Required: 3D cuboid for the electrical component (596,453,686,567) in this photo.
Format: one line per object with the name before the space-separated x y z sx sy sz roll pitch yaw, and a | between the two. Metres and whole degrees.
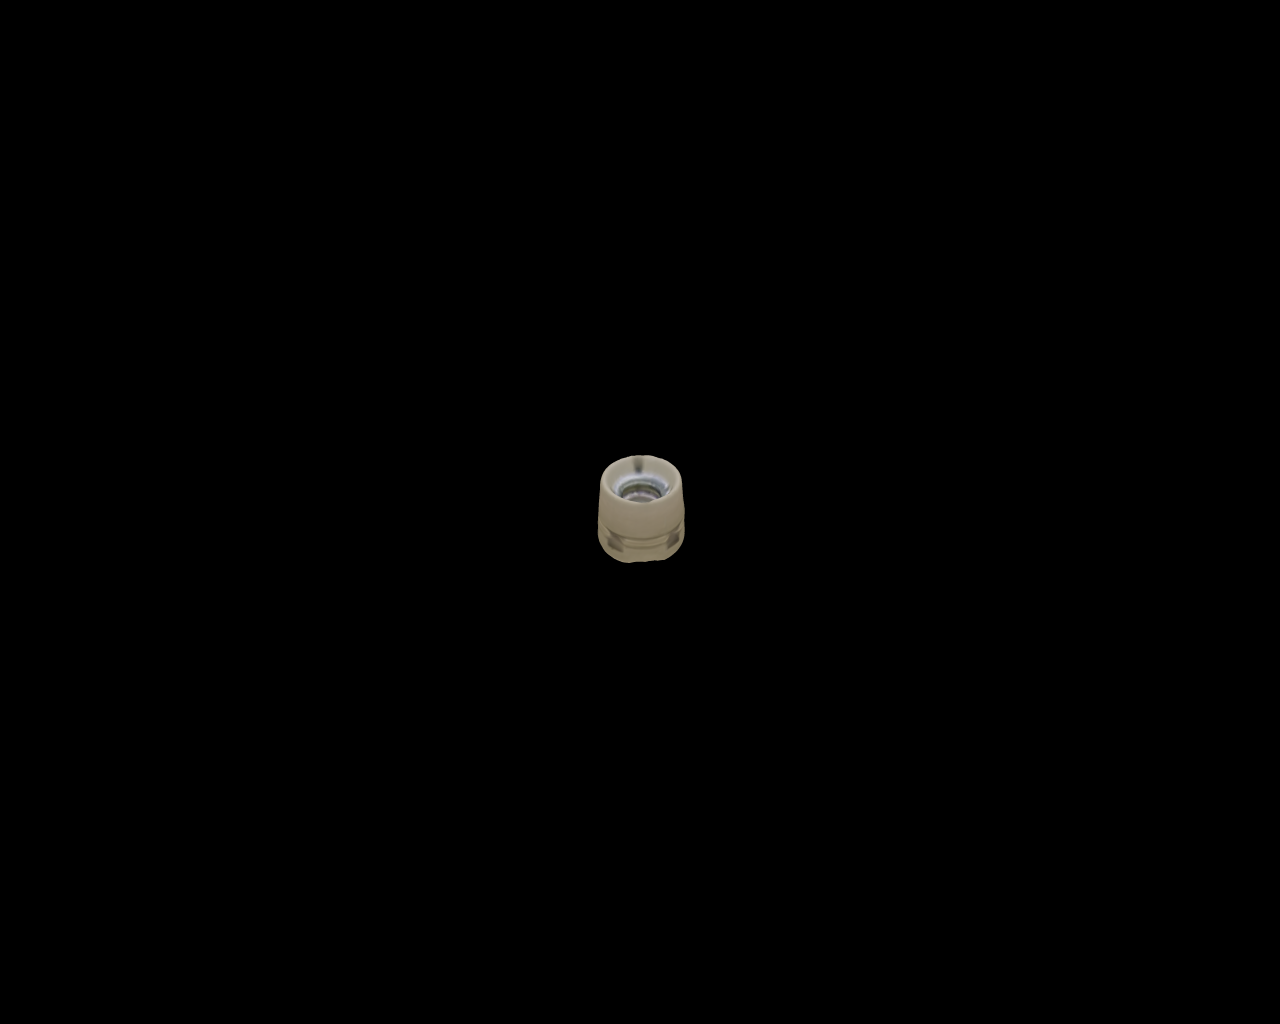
electrical component | 0.001 -0.003 0.650 0.055 0.047 0.055 0 40 0
